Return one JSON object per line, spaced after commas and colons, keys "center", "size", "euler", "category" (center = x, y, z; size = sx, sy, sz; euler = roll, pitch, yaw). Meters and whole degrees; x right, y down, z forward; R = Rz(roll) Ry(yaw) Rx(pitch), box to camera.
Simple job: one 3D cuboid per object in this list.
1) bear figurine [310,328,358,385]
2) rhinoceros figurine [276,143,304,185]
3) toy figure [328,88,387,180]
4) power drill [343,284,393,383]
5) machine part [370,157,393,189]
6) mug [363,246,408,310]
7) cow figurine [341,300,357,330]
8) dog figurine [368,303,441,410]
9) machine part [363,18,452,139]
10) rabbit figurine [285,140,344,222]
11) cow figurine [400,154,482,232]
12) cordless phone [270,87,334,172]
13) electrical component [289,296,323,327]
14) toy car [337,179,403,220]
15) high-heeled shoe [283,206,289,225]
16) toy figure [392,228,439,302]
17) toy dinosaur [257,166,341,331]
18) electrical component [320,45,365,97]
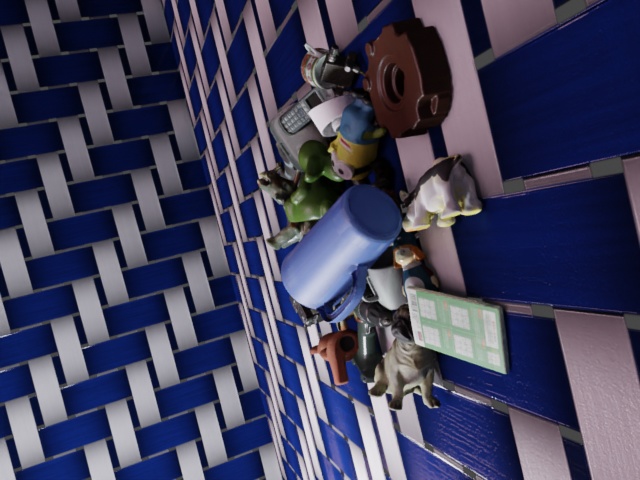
{"center": [0.051, 0.287, 1.338], "size": [0.195, 0.120, 0.132], "euler": [122, 127, -67], "category": "bear figurine"}
{"center": [-0.061, -0.208, 1.355], "size": [0.190, 0.073, 0.112], "euler": [105, 147, -56], "category": "rhinoceros figurine"}
{"center": [0.075, -0.187, 0.981], "size": [0.082, 0.089, 0.180], "euler": [-104, 22, -46], "category": "toy figure"}
{"center": [0.106, 0.199, 1.148], "size": [0.232, 0.086, 0.207], "euler": [-130, 25, -66], "category": "power drill"}
{"center": [0.112, -0.086, 1.015], "size": [0.084, 0.039, 0.138], "euler": [-114, 18, -48], "category": "machine part"}
{"center": [0.123, 0.082, 1.013], "size": [0.081, 0.109, 0.107], "euler": [20, 137, 55], "category": "mug"}
{"center": [0.030, 0.127, 1.330], "size": [0.195, 0.085, 0.127], "euler": [-143, 36, -65], "category": "cow figurine"}
{"center": [0.161, 0.207, 1.027], "size": [0.172, 0.121, 0.190], "euler": [-176, 87, -66], "category": "dog figurine"}
{"center": [0.129, -0.242, 0.821], "size": [0.179, 0.056, 0.179], "euler": [165, 90, -70], "category": "machine part"}
{"center": [-0.013, -0.126, 1.118], "size": [0.159, 0.121, 0.170], "euler": [178, 85, -79], "category": "rabbit figurine"}
{"center": [0.169, -0.066, 0.817], "size": [0.167, 0.068, 0.098], "euler": [152, 108, -67], "category": "cow figurine"}
{"center": [-0.008, -0.250, 1.177], "size": [0.184, 0.089, 0.146], "euler": [-33, 92, 40], "category": "cordless phone"}
{"center": [-0.015, 0.155, 1.428], "size": [0.058, 0.115, 0.134], "euler": [106, 145, -49], "category": "electrical component"}
{"center": [0.086, -0.052, 0.981], "size": [0.202, 0.053, 0.089], "euler": [-12, 94, 69], "category": "toy car"}
{"center": [-0.019, -0.065, 1.396], "size": [0.249, 0.086, 0.145], "euler": [10, 82, 51], "category": "high-heeled shoe"}
{"center": [0.164, 0.052, 0.934], "size": [0.058, 0.064, 0.154], "euler": [31, -141, -84], "category": "toy figure"}
{"center": [-0.002, -0.001, 1.234], "size": [0.405, 0.192, 0.131], "euler": [50, -167, 26], "category": "toy dinosaur"}
{"center": [0.042, -0.311, 1.006], "size": [0.102, 0.078, 0.045], "euler": [129, 148, -61], "category": "electrical component"}
